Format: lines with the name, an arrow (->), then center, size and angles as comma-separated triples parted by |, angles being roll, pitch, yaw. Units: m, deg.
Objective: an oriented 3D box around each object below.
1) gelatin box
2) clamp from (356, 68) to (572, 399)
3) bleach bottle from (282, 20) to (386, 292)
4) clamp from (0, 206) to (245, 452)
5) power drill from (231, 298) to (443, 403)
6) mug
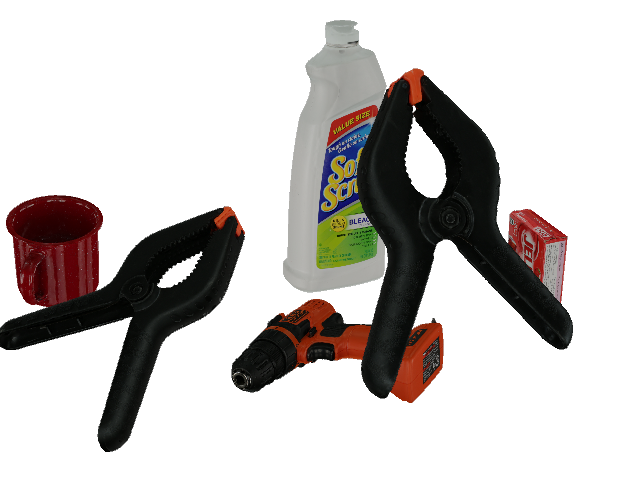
gelatin box -> 0.229, 0.021, 1.138 | 0.030, 0.089, 0.073 | -12, 29, -17
clamp -> 0.056, -0.002, 0.569 | 0.120, 0.171, 0.039 | -22, -1, -21
bleach bottle -> 0.013, -0.081, 1.015 | 0.102, 0.251, 0.068 | -10, 24, -20
clamp -> -0.147, 0.048, 0.838 | 0.165, 0.209, 0.036 | 26, -26, 33
power drill -> 0.021, 0.118, 1.111 | 0.188, 0.057, 0.184 | 8, 24, 26
mug -> -0.265, 0.019, 1.056 | 0.093, 0.081, 0.117 | 9, 33, 6
